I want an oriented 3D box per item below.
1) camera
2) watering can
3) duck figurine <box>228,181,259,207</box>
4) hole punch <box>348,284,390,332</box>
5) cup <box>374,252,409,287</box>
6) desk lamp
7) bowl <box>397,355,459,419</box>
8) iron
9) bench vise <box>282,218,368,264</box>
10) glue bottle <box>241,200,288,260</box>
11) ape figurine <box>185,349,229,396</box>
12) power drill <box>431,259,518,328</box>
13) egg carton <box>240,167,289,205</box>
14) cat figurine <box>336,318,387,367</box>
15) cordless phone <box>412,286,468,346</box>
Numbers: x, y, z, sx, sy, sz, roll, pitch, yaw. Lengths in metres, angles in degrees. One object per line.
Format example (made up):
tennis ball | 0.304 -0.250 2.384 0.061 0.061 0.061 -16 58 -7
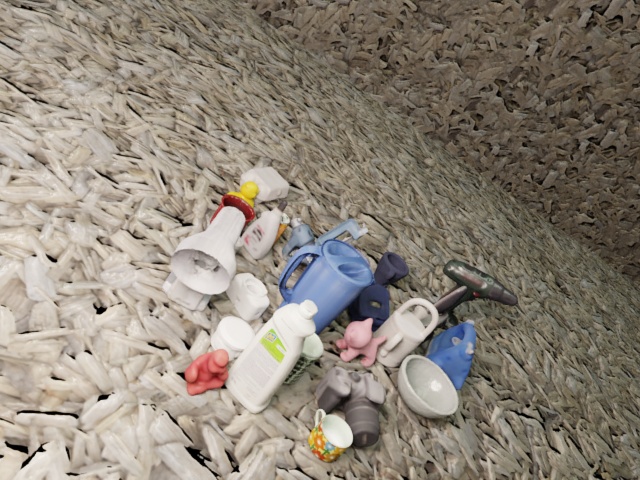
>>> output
camera | 0.077 0.343 1.180 0.143 0.100 0.136 26 31 -21
watering can | 0.215 0.215 1.419 0.101 0.194 0.173 34 29 -9
duck figurine | -0.203 -0.120 1.530 0.077 0.086 0.105 46 30 14
hole punch | 0.134 0.174 1.493 0.109 0.091 0.101 18 35 -32
cup | 0.194 0.101 1.660 0.092 0.095 0.118 38 29 -2
desk lamp | -0.229 0.041 1.142 0.118 0.213 0.203 32 30 -11
bowl | 0.244 0.363 1.368 0.168 0.074 0.167 28 31 -18
iron | 0.377 0.284 1.561 0.118 0.141 0.259 38 29 -1
bench vise | 0.010 0.010 1.451 0.207 0.219 0.121 37 29 -3
glue bottle | -0.128 -0.034 1.404 0.078 0.173 0.037 49 30 18
ape figurine | -0.197 0.231 1.036 0.078 0.092 0.076 28 31 -18
power drill | 0.442 0.173 1.722 0.229 0.208 0.076 39 29 1
egg carton | -0.158 -0.156 1.648 0.107 0.069 0.151 46 30 14
cat figurine | 0.100 0.233 1.343 0.128 0.117 0.067 18 35 -33
cordless phone | 0.319 0.193 1.578 0.094 0.185 0.148 46 30 14
